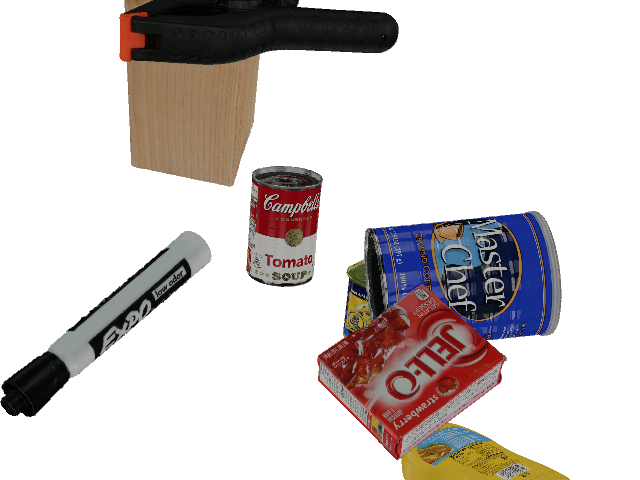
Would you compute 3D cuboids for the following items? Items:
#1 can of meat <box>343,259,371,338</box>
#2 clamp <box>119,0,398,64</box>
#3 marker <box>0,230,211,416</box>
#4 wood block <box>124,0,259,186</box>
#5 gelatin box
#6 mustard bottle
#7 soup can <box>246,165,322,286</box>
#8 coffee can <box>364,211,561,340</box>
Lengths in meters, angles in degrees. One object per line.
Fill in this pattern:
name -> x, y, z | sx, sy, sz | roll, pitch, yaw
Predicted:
can of meat -> 0.075, 0.080, 1.180 | 0.102, 0.084, 0.057 | 25, 33, 34
clamp -> -0.050, -0.139, 0.669 | 0.171, 0.039, 0.120 | -7, 22, -27
marker -> -0.093, 0.036, 0.472 | 0.020, 0.020, 0.121 | 0, 33, 43
wood block -> -0.098, -0.150, 0.842 | 0.091, 0.090, 0.206 | 12, -39, 2
gelatin box -> 0.054, 0.076, 0.638 | 0.089, 0.030, 0.073 | -32, 56, -24
mustard bottle -> 0.134, 0.215, 1.005 | 0.096, 0.058, 0.192 | -15, 24, -36
soup can -> -0.036, -0.014, 1.035 | 0.068, 0.102, 0.068 | 5, 20, -2
coffee can -> 0.112, 0.034, 0.870 | 0.140, 0.103, 0.103 | -6, 0, -4
